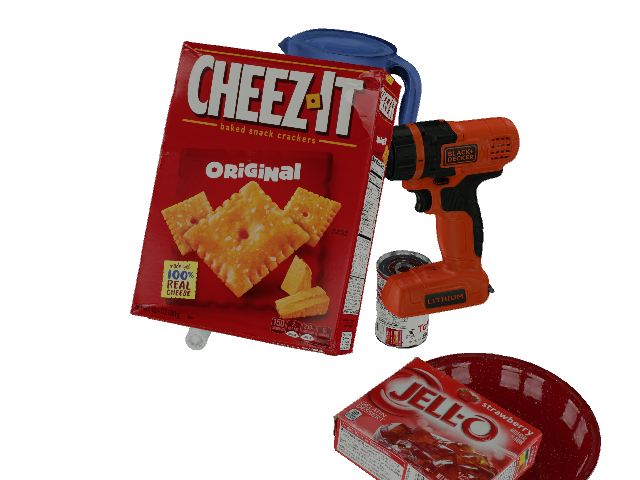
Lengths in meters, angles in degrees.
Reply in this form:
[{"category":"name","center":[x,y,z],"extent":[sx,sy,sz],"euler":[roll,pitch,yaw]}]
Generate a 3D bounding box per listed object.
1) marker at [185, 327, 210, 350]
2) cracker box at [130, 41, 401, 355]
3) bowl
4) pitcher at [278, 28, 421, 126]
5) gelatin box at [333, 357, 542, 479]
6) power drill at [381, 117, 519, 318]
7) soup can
[{"category":"marker","center":[-0.104,0.066,0.996],"extent":[0.020,0.020,0.121],"euler":[0,22,6]},{"category":"cracker box","center":[-0.041,-0.032,0.810],"extent":[0.164,0.214,0.072],"euler":[10,-2,14]},{"category":"bowl","center":[0.120,0.154,0.784],"extent":[0.162,0.055,0.162],"euler":[-1,35,0]},{"category":"pitcher","center":[0.024,-0.132,1.325],"extent":[0.144,0.243,0.149],"euler":[-3,25,-22]},{"category":"gelatin box","center":[0.063,0.108,0.582],"extent":[0.089,0.030,0.073],"euler":[30,41,32]},{"category":"power drill","center":[0.097,-0.022,1.011],"extent":[0.184,0.188,0.057],"euler":[-8,27,-14]},{"category":"soup can","center":[0.100,0.073,1.304],"extent":[0.068,0.102,0.068],"euler":[0,31,0]}]
